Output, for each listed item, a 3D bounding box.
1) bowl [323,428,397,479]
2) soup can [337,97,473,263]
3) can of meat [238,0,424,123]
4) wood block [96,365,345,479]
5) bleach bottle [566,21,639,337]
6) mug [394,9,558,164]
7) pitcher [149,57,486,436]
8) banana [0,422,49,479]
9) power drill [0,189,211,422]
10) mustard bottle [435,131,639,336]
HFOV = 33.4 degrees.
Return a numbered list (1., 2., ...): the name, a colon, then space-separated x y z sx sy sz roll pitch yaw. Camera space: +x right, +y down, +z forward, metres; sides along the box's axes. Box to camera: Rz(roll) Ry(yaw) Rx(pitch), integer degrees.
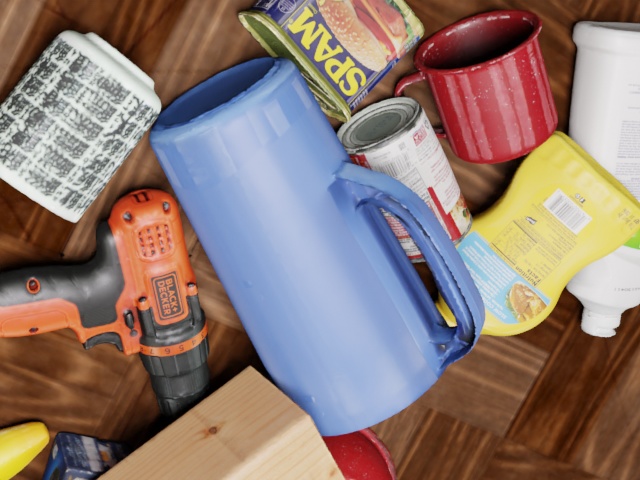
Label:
1. bowl: -0.001 0.218 0.828 0.161 0.055 0.162 -4 100 -21
2. soup can: 0.061 -0.043 0.771 0.068 0.069 0.102 -34 119 -9
3. can of meat: 0.010 -0.146 0.729 0.084 0.057 0.102 -47 117 -6
4. wood block: -0.092 0.190 0.705 0.206 0.091 0.090 -36 122 -17
5. bleach bottle: 0.235 -0.043 0.849 0.102 0.068 0.251 -1 109 -18
6. mug: 0.112 -0.106 0.772 0.117 0.093 0.081 -14 120 16
7. pitcher: -0.005 0.001 0.724 0.149 0.145 0.243 -31 112 -7
8. banana: -0.266 0.201 0.741 0.069 0.037 0.198 29 95 -44
9. power drill: -0.169 0.069 0.725 0.187 0.057 0.184 -17 117 -18
10. mustard bottle: 0.147 0.016 0.814 0.096 0.058 0.192 42 110 1
